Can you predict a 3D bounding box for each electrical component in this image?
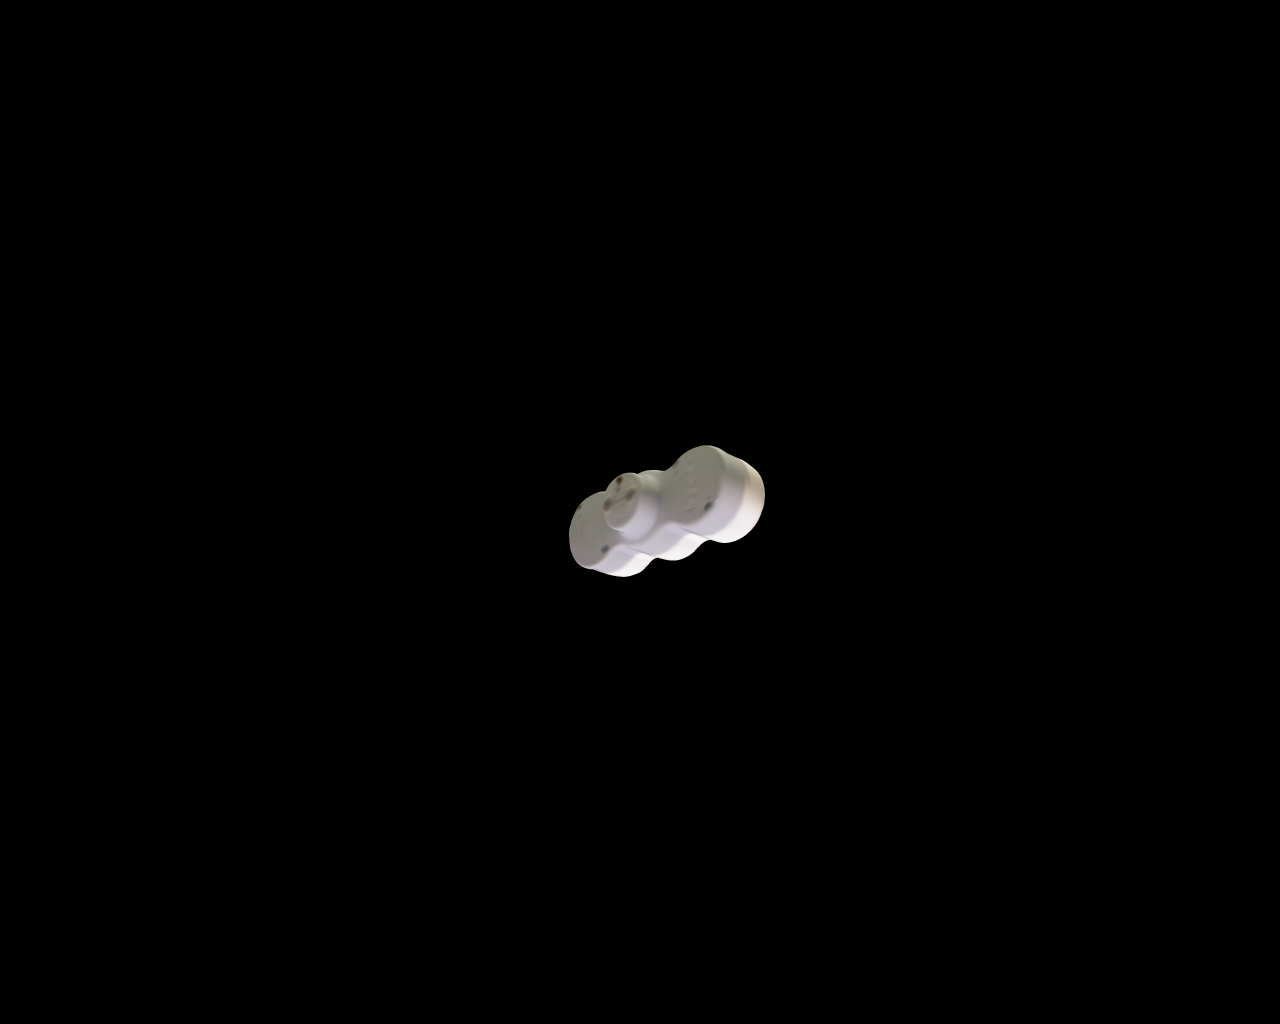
[{"bbox_3d":[0.001,-0.003,0.650,0.074,0.052,0.138,21,-31,-40],"label":"electrical component"}]
